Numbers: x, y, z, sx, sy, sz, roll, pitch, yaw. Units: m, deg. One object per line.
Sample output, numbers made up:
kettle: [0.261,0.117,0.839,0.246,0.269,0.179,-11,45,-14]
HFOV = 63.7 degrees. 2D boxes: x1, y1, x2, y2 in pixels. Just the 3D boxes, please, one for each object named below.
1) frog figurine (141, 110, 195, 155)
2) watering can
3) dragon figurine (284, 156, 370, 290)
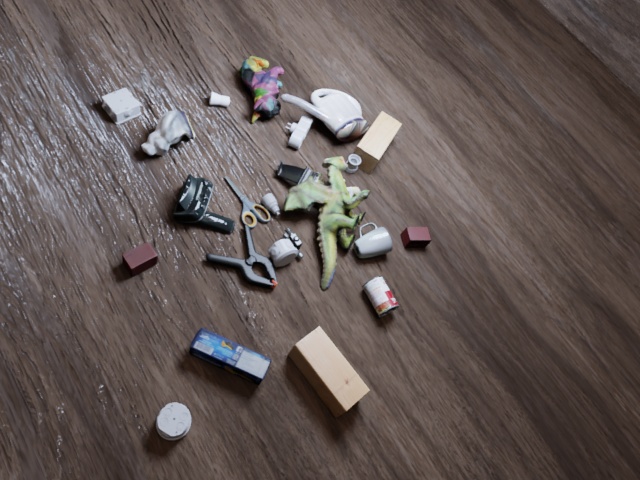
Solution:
frog figurine: [-0.475,-0.328,1.579,0.160,0.120,0.140,-21,36,-17]
watering can: [0.036,-0.438,1.786,0.351,0.102,0.227,-18,65,-44]
dragon figurine: [0.005,-0.079,1.565,0.243,0.120,0.415,25,73,8]
